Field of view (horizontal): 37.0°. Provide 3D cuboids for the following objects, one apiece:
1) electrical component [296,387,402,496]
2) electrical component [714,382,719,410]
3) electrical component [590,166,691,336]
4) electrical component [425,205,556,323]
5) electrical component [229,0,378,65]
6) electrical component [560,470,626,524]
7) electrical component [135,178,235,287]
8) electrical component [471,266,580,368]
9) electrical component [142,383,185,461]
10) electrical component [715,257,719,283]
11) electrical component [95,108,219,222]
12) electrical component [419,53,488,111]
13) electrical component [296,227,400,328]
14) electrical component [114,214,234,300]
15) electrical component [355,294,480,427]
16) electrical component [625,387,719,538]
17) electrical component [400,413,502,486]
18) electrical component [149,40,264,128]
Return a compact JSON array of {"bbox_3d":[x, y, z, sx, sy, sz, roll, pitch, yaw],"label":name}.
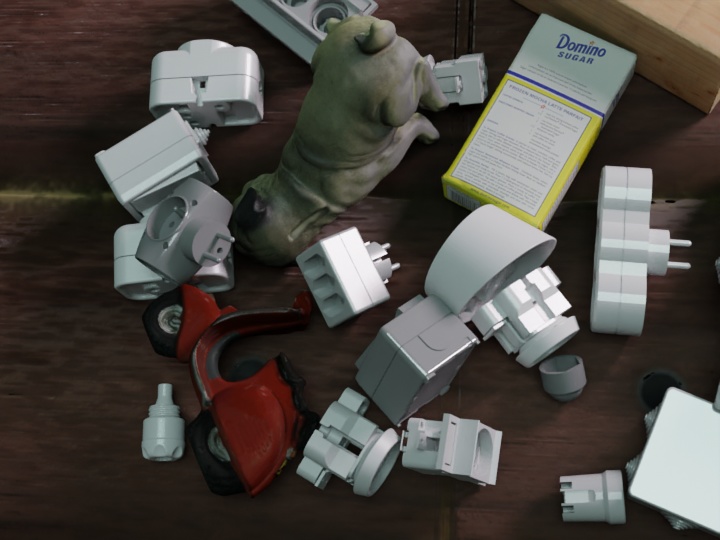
[{"bbox_3d":[-0.004,0.140,0.841,0.057,0.058,0.078,28,79,18],"label":"electrical component"},{"bbox_3d":[0.320,0.077,0.799,0.100,0.048,0.099,22,38,13],"label":"electrical component"},{"bbox_3d":[0.226,-0.015,0.859,0.074,0.052,0.138,5,74,9],"label":"electrical component"},{"bbox_3d":[0.100,-0.001,0.849,0.064,0.099,0.099,38,81,22],"label":"electrical component"},{"bbox_3d":[-0.053,-0.235,0.957,0.121,0.063,0.078,41,82,17],"label":"electrical component"},{"bbox_3d":[0.177,0.173,0.817,0.046,0.040,0.040,-5,73,12],"label":"electrical component"},{"bbox_3d":[-0.128,-0.025,0.846,0.079,0.044,0.077,22,75,43],"label":"electrical component"},{"bbox_3d":[0.136,0.040,0.851,0.078,0.058,0.057,-29,75,-27],"label":"electrical component"},{"bbox_3d":[-0.160,0.124,0.879,0.035,0.035,0.061,-4,71,6],"label":"electrical component"},{"bbox_3d":[0.323,0.002,0.820,0.100,0.099,0.048,15,110,12],"label":"electrical component"},{"bbox_3d":[-0.167,-0.088,0.928,0.096,0.061,0.061,-32,72,-3],"label":"electrical component"},{"bbox_3d":[0.078,-0.162,0.923,0.055,0.066,0.048,-4,107,15],"label":"electrical component"},{"bbox_3d":[0.000,0.000,0.885,0.077,0.047,0.065,-24,86,-34],"label":"electrical component"},{"bbox_3d":[-0.157,-0.013,0.909,0.095,0.053,0.059,-6,73,6],"label":"electrical component"},{"bbox_3d":[0.039,0.071,0.841,0.062,0.096,0.061,-31,69,-33],"label":"electrical component"},{"bbox_3d":[0.256,0.148,0.808,0.100,0.048,0.099,22,78,13],"label":"electrical component"},{"bbox_3d":[0.069,0.137,0.827,0.064,0.081,0.042,1,72,32],"label":"electrical component"},{"bbox_3d":[-0.135,-0.164,0.951,0.095,0.053,0.059,-2,73,7],"label":"electrical component"}]
